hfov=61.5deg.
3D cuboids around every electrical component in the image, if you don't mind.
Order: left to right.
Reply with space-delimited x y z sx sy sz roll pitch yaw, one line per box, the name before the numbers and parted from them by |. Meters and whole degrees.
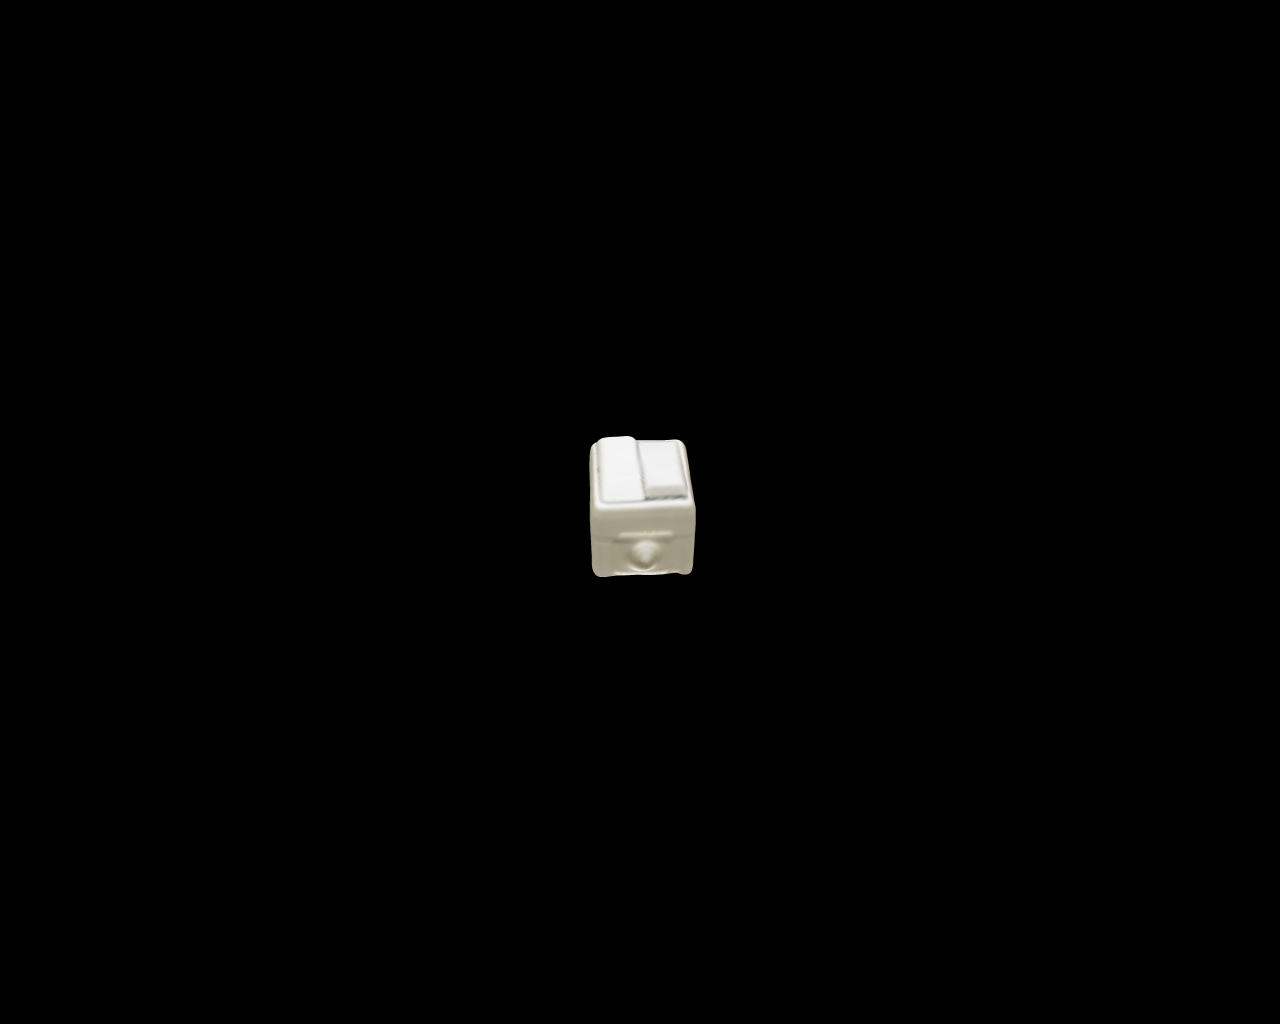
electrical component | 0.001 -0.003 0.650 0.062 0.061 0.096 -1 35 -2
